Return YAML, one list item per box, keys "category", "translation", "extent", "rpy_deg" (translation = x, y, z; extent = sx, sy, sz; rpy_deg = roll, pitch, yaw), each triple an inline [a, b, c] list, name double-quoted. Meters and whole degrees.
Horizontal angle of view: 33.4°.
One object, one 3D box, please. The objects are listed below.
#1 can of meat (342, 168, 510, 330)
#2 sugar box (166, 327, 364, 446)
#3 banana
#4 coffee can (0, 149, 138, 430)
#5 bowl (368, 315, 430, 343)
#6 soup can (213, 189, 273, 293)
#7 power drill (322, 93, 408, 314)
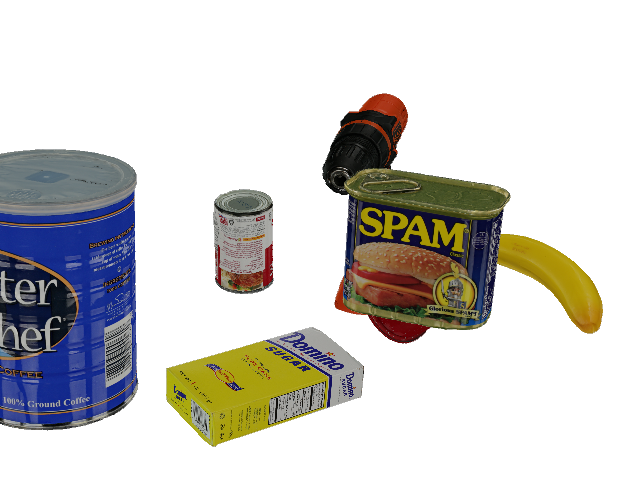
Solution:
- category: "can of meat"
  translation: [0.065, 0.006, 0.686]
  extent: [0.102, 0.084, 0.057]
  rpy_deg: [10, 22, 19]
- category: "sugar box"
  translation: [-0.054, 0.140, 1.056]
  extent: [0.175, 0.048, 0.093]
  rpy_deg: [-16, 32, -32]
- category: "banana"
  translation: [0.217, 0.035, 1.048]
  extent: [0.069, 0.037, 0.198]
  rpy_deg: [-34, 36, -18]
- category: "coffee can"
  translation: [-0.161, 0.027, 0.639]
  extent: [0.103, 0.140, 0.103]
  rpy_deg: [3, 21, -1]
- category: "bowl"
  translation: [0.112, 0.037, 1.239]
  extent: [0.055, 0.162, 0.161]
  rpy_deg: [-10, -6, 40]
- category: "soup can"
  translation: [-0.088, 0.001, 1.223]
  extent: [0.068, 0.102, 0.068]
  rpy_deg: [1, 26, -1]
- category: "power drill"
  translation: [0.044, -0.028, 1.000]
  extent: [0.057, 0.188, 0.184]
  rpy_deg: [8, 27, 16]
